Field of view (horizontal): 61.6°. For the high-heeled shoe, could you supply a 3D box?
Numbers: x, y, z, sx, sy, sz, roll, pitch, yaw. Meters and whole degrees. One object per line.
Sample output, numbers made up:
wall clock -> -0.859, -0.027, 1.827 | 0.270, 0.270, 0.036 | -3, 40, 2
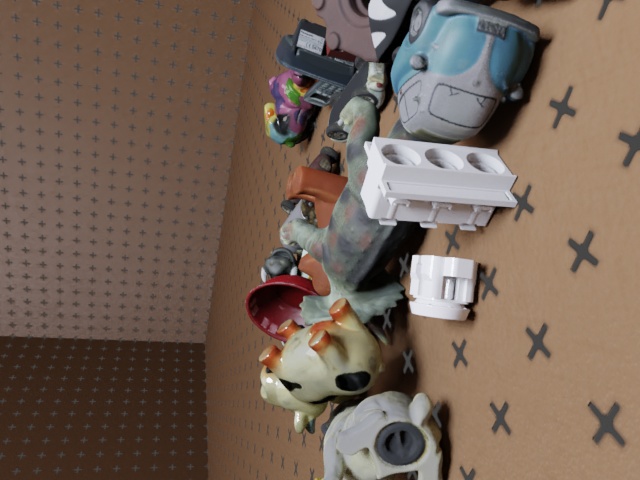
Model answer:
high-heeled shoe -> 0.123, -0.215, 0.520 | 0.249, 0.086, 0.145 | -125, 37, -48

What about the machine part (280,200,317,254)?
machine part -> -0.022, -0.030, 1.005 | 0.243, 0.079, 0.079 | 137, 136, -66

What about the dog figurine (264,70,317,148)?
dog figurine -> -0.041, -0.290, 1.108 | 0.219, 0.108, 0.191 | -157, 74, -71

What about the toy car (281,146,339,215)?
toy car -> -0.019, -0.105, 1.028 | 0.089, 0.053, 0.202 | -55, 3, -24

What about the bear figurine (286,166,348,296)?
bear figurine -> 0.003, -0.002, 0.827 | 0.120, 0.132, 0.195 | -172, 93, -80

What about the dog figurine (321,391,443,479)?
dog figurine -> 0.065, 0.209, 0.616 | 0.172, 0.121, 0.190 | -45, 8, 12

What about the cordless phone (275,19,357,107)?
cordless phone -> -0.017, -0.289, 0.940 | 0.184, 0.146, 0.088 | 163, 119, -70

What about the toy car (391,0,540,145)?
toy car -> 0.114, -0.141, 0.492 | 0.162, 0.109, 0.103 | 162, 123, -77

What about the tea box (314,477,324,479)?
tea box -> 0.053, 0.337, 0.585 | 0.170, 0.098, 0.068 | -139, 56, -73

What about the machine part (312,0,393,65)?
machine part -> 0.070, -0.310, 0.672 | 0.180, 0.056, 0.179 | 16, 113, 40

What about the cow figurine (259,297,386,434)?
cow figurine -> -0.003, 0.154, 0.623 | 0.195, 0.127, 0.085 | -32, 13, 45

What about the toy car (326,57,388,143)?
toy car -> 0.057, -0.215, 0.831 | 0.202, 0.056, 0.073 | 142, 137, -67

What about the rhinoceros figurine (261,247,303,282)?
rhinoceros figurine -> -0.067, 0.075, 1.025 | 0.190, 0.073, 0.112 | 77, -163, -61

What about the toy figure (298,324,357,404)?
toy figure -> 0.011, 0.182, 0.819 | 0.180, 0.082, 0.089 | -169, 66, -67

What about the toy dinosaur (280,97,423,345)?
toy dinosaur -> 0.066, -0.036, 0.649 | 0.192, 0.131, 0.404 | 52, 130, 45
